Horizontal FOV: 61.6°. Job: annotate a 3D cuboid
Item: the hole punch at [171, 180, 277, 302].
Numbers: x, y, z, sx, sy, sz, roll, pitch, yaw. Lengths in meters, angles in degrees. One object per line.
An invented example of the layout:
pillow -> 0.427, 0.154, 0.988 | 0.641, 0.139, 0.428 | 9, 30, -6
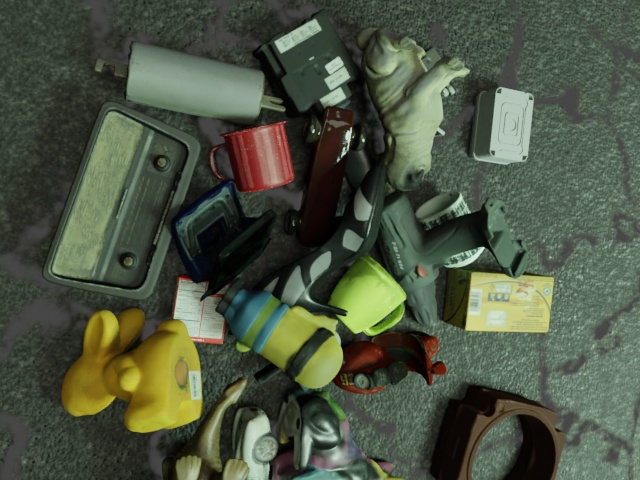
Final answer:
hole punch -> -0.129, -0.003, 0.705 | 0.092, 0.115, 0.142 | 36, 53, 9

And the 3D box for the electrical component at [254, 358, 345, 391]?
electrical component -> -0.032, 0.182, 0.775 | 0.119, 0.075, 0.047 | -33, 103, -19

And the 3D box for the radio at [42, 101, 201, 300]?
radio -> -0.246, -0.043, 0.682 | 0.131, 0.073, 0.229 | 19, 87, -20

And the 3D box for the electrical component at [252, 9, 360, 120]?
electrical component -> -0.014, -0.237, 0.764 | 0.115, 0.058, 0.134 | -33, 104, -13

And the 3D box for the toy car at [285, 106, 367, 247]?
toy car -> 0.006, -0.088, 0.768 | 0.089, 0.053, 0.202 | 6, 105, -14

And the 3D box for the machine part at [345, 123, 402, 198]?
machine part -> 0.068, -0.110, 0.814 | 0.084, 0.039, 0.138 | -34, 106, -7

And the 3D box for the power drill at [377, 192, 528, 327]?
power drill -> 0.188, 0.026, 0.784 | 0.086, 0.207, 0.231 | -42, 110, -38

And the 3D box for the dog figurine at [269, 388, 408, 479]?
dog figurine -> 0.041, 0.323, 0.798 | 0.219, 0.108, 0.191 | 14, 86, -25

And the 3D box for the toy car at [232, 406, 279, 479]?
toy car -> -0.099, 0.339, 0.761 | 0.056, 0.074, 0.201 | 4, 92, -24

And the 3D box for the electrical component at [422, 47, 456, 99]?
electrical component -> 0.166, -0.256, 0.835 | 0.078, 0.045, 0.102 | -36, 105, -13

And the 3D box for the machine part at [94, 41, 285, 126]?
machine part -> -0.163, -0.202, 0.701 | 0.243, 0.079, 0.079 | 7, 91, -19

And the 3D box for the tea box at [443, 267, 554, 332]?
tea box -> 0.297, 0.099, 0.894 | 0.169, 0.068, 0.098 | 7, 92, -22

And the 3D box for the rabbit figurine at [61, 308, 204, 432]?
rabbit figurine -> -0.248, 0.165, 0.670 | 0.173, 0.122, 0.162 | -14, 83, 14

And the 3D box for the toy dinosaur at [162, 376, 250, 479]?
toy dinosaur -> -0.181, 0.395, 0.663 | 0.105, 0.198, 0.471 | 23, 76, -11

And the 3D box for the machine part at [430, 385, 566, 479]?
machine part -> 0.302, 0.360, 0.905 | 0.201, 0.087, 0.201 | 18, 87, -22

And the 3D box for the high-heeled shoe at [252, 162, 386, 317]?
high-heeled shoe -> -0.002, -0.002, 0.749 | 0.145, 0.086, 0.248 | 18, 97, 13

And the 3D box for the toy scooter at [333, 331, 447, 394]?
toy scooter -> 0.111, 0.184, 0.796 | 0.184, 0.135, 0.075 | -13, 100, -18

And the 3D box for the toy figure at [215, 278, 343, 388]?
toy figure -> -0.055, 0.125, 0.703 | 0.180, 0.082, 0.089 | 32, 40, -1

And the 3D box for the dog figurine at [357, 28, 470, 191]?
dog figurine -> 0.100, -0.182, 0.760 | 0.121, 0.172, 0.190 | -9, 129, -60
